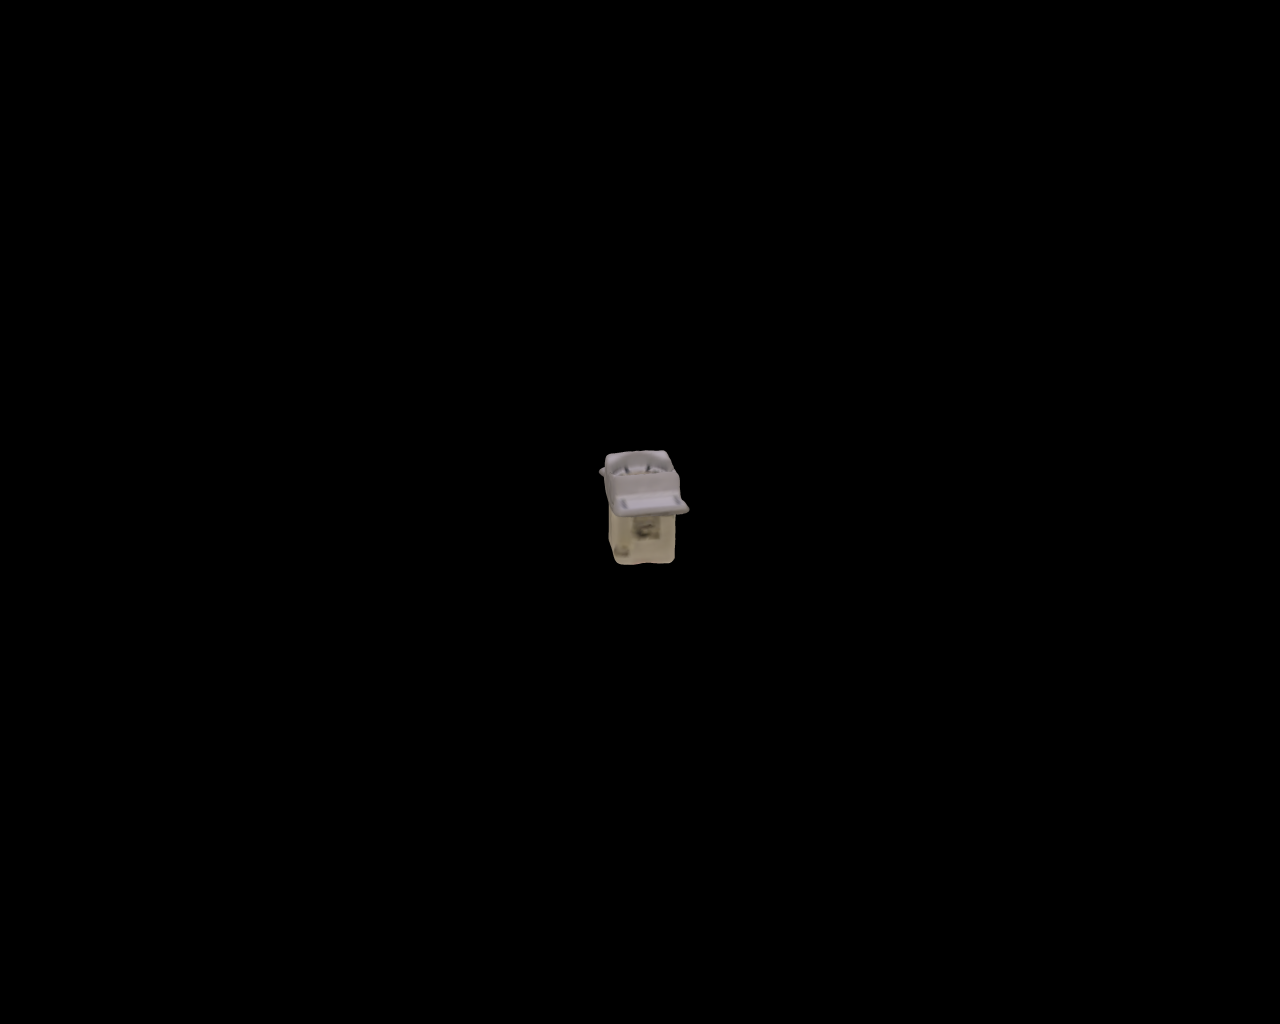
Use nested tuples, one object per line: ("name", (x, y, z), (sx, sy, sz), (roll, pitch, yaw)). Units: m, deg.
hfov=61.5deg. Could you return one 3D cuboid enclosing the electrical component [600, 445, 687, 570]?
("electrical component", (0.001, -0.003, 0.650), (0.042, 0.063, 0.081), (-3, 22, -7))
